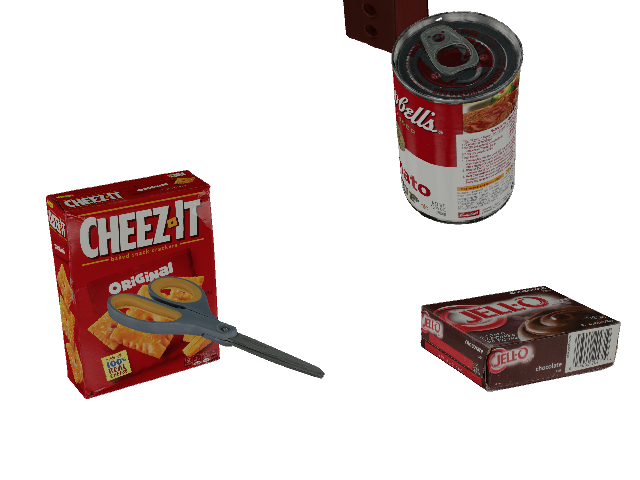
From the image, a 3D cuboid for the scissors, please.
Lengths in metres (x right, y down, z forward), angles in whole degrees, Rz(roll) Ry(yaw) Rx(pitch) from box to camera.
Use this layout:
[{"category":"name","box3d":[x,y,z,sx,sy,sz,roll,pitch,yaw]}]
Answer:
[{"category":"scissors","box3d":[-0.083,0.070,0.920,0.202,0.016,0.096,12,27,10]}]

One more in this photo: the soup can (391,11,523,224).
[{"category":"soup can","box3d":[0.076,-0.066,0.590,0.068,0.068,0.102,0,-38,8]}]

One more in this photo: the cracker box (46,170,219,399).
[{"category":"cracker box","box3d":[-0.197,0.046,1.151,0.163,0.214,0.072,-13,24,-28]}]

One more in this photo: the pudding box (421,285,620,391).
[{"category":"pudding box","box3d":[0.141,0.068,0.765,0.113,0.039,0.090,-5,18,-25]}]

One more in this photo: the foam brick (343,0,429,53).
[{"category":"foam brick","box3d":[0.052,-0.199,0.858,0.053,0.051,0.078,25,-32,25]}]
